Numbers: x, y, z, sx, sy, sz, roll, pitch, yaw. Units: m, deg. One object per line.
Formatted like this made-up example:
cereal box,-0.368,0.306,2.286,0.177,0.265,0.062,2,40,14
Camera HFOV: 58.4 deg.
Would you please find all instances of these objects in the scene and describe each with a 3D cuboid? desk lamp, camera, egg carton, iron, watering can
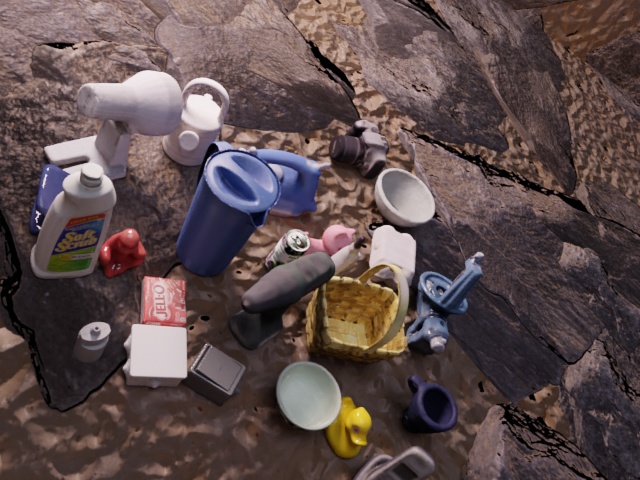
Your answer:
desk lamp,-0.373,-0.208,1.047,0.204,0.213,0.118,-26,73,-42
camera,0.094,-0.243,1.446,0.137,0.100,0.143,5,55,-29
egg carton,0.163,0.038,1.301,0.107,0.069,0.150,23,48,-16
iron,-0.109,-0.144,1.216,0.259,0.141,0.118,11,52,-25
watering can,-0.247,-0.242,1.166,0.101,0.193,0.172,5,55,-29

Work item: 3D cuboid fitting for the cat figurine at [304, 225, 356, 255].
cat figurine,0.011,0.004,1.197,0.128,0.117,0.067,7,54,-28

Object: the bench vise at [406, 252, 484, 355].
bench vise,0.276,0.134,1.196,0.122,0.219,0.207,13,52,-24

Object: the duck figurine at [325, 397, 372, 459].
duck figurine,0.058,0.323,1.010,0.078,0.086,0.104,10,53,-26

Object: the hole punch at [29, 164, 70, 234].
hole punch,-0.436,-0.065,0.985,0.101,0.091,0.108,10,52,-26

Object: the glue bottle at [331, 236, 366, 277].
glue bottle,0.047,0.042,1.153,0.078,0.173,0.037,-19,68,-40

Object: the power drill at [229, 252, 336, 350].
power drill,-0.078,0.107,1.000,0.075,0.208,0.230,50,46,10

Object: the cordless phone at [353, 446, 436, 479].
cordless phone,0.146,0.410,0.931,0.147,0.184,0.094,39,46,-1

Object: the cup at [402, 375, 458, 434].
cup,0.191,0.320,1.090,0.092,0.094,0.117,-26,74,-42

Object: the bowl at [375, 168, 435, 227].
bowl,0.197,-0.092,1.416,0.168,0.074,0.167,17,50,-21

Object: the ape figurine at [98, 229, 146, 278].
ape figurine,-0.337,0.014,0.988,0.078,0.092,0.076,14,51,-23
